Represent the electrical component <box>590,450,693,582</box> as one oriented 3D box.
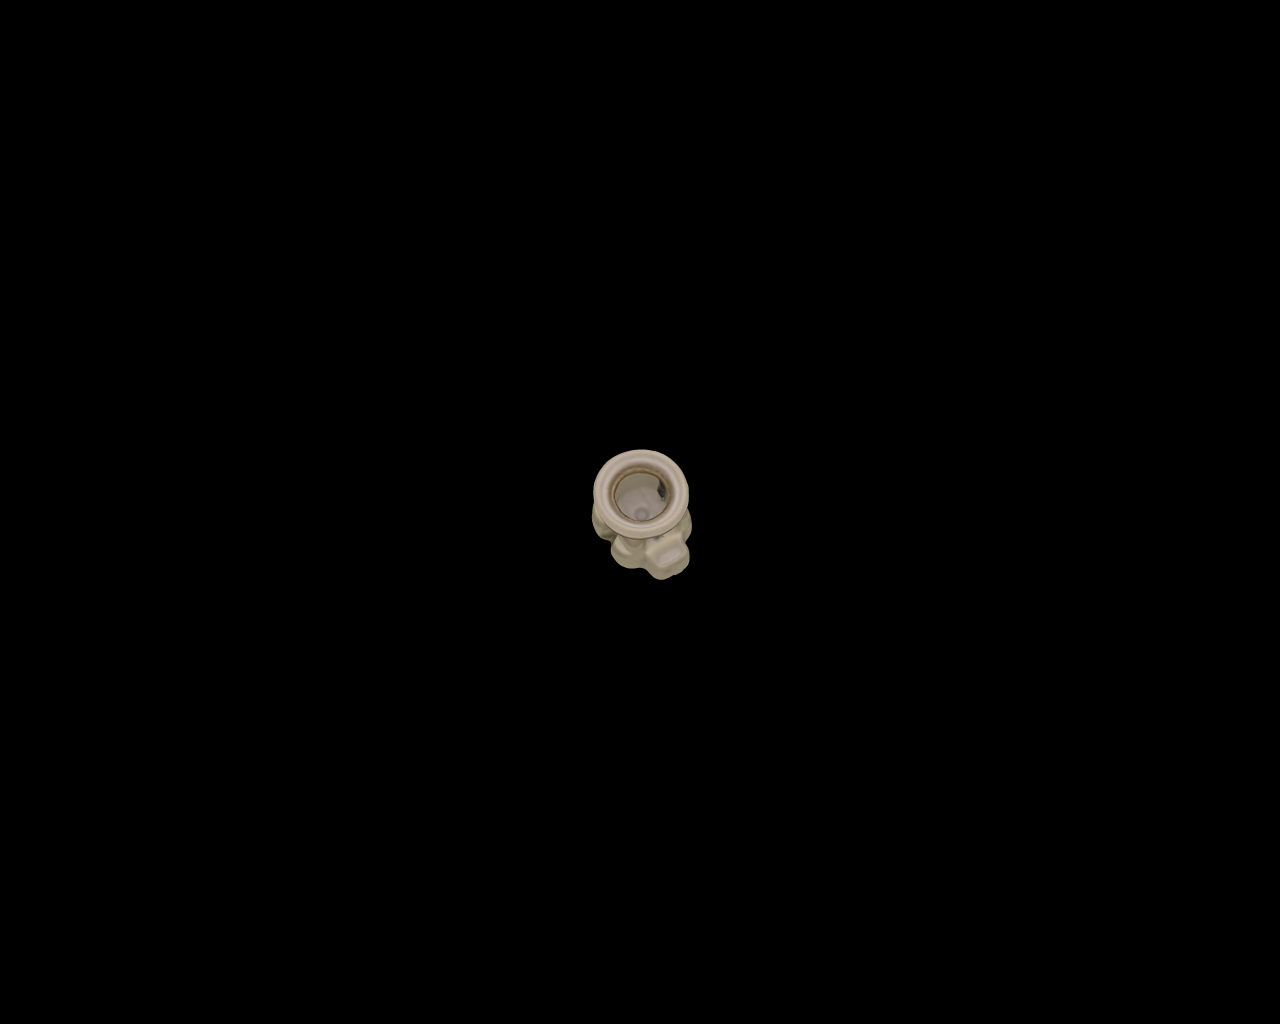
[{"bbox_3d":[0.001,-0.003,0.650,0.058,0.078,0.057,-30,-19,-12],"label":"electrical component"}]
